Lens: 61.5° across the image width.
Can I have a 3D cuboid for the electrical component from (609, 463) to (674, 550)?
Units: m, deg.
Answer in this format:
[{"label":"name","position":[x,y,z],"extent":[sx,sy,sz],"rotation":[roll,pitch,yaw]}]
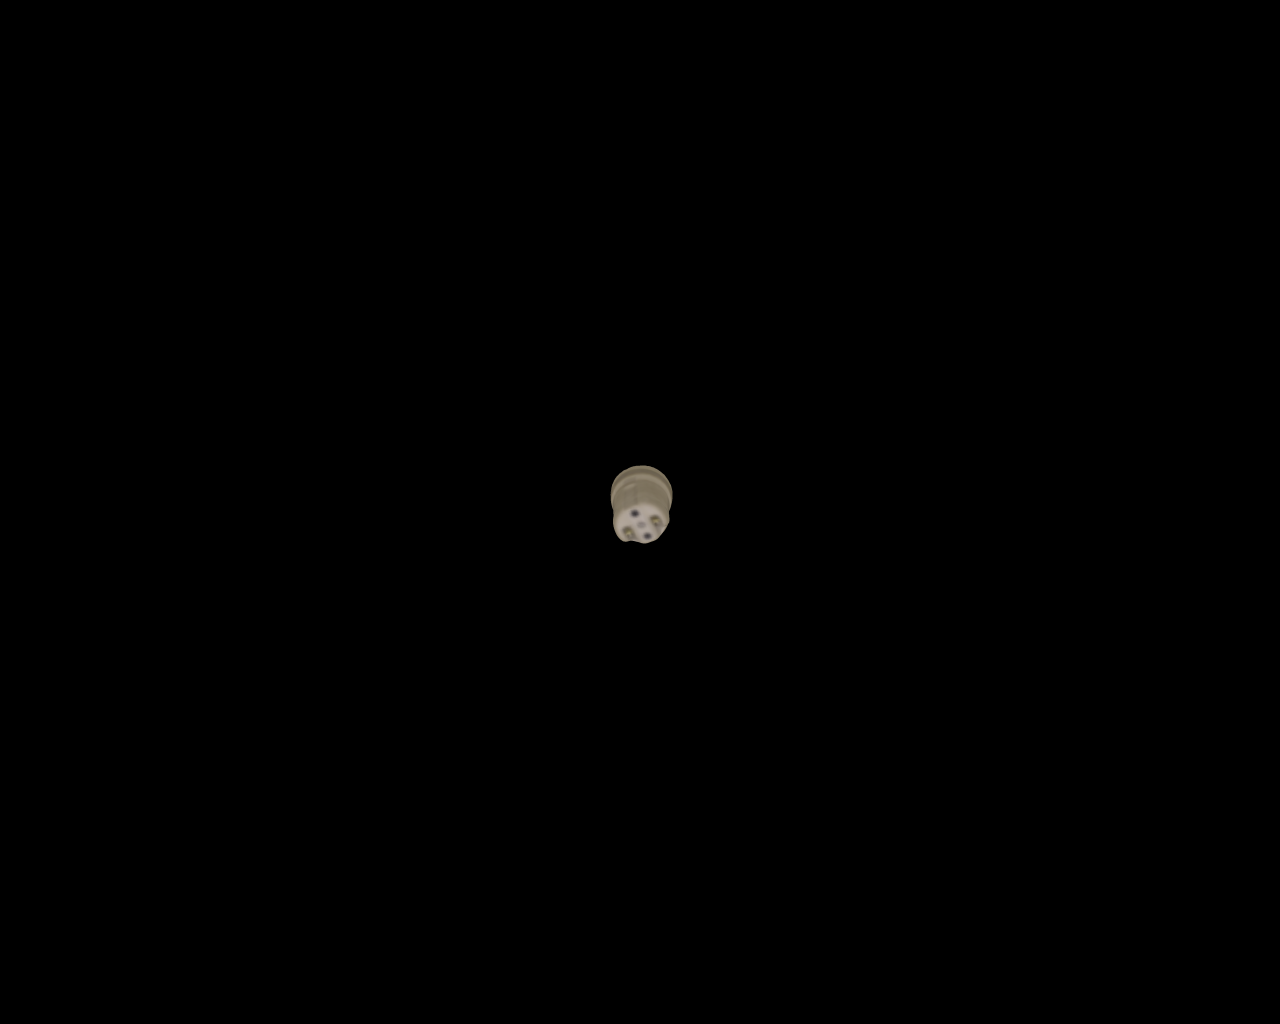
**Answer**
[{"label":"electrical component","position":[0.001,-0.003,0.650],"extent":[0.040,0.040,0.046],"rotation":[0,27,0]}]
